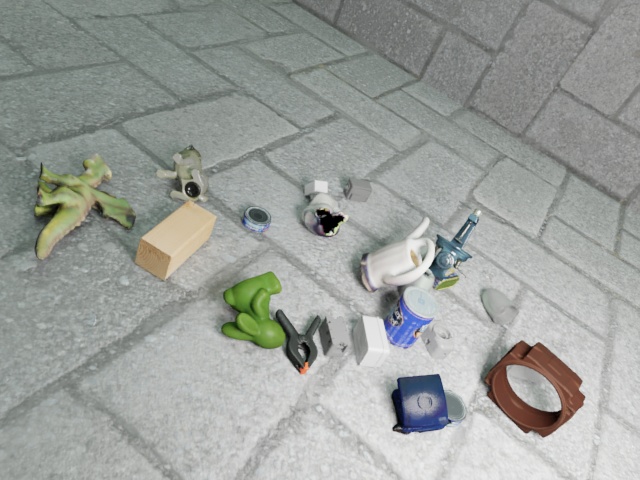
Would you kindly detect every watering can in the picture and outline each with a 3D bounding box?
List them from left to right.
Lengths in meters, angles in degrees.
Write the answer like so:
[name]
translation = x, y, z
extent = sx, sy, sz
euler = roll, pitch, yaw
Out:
[watering can]
translation = 0.235, 0.044, 1.526
extent = 0.223, 0.103, 0.354
euler = -21, 19, 22

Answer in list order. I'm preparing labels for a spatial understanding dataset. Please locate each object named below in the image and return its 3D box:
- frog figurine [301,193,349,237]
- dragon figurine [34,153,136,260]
[frog figurine]
translation = 0.005, -0.082, 1.629
extent = 0.138, 0.120, 0.162
euler = -6, 24, -19
[dragon figurine]
translation = -0.578, -0.084, 1.284
extent = 0.242, 0.419, 0.120
euler = 9, -50, -34
